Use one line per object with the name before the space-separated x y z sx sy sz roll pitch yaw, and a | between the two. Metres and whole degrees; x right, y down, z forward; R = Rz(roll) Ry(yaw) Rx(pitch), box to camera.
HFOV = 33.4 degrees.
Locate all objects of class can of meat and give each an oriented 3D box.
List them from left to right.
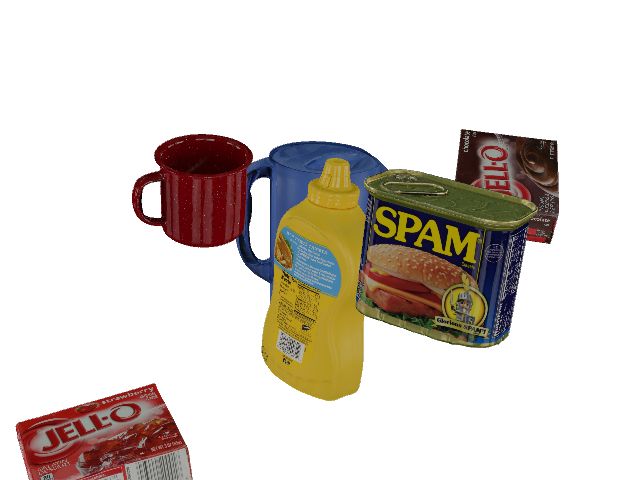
can of meat | 0.073 0.011 0.649 0.102 0.084 0.057 17 23 28

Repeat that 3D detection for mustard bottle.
mustard bottle | 0.001 0.026 0.866 0.058 0.192 0.096 -11 28 -39

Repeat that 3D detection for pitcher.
pitcher | -0.013 0.007 1.307 0.149 0.243 0.144 16 24 28

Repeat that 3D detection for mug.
mug | -0.123 -0.044 1.020 0.117 0.081 0.093 -12 34 -26

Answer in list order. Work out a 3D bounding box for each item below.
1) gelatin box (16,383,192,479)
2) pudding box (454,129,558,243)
gelatin box | -0.129 0.124 0.629 0.089 0.030 0.073 -14 27 -18
pudding box | 0.164 -0.050 0.952 0.090 0.039 0.113 8 40 5
